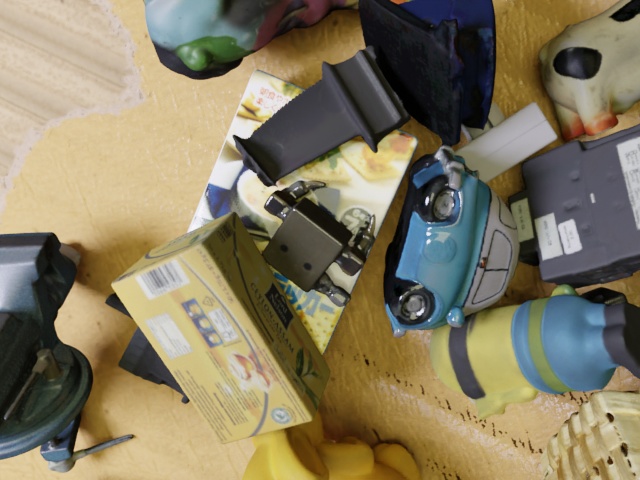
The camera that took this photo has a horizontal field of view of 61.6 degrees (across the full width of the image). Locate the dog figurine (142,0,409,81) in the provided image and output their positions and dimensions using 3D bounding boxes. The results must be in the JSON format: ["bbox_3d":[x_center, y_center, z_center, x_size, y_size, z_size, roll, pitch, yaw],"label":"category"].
[{"bbox_3d":[-0.015,-0.210,0.449,0.219,0.108,0.191,7,58,4],"label":"dog figurine"}]

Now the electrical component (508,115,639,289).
[{"bbox_3d":[0.224,-0.024,0.447,0.058,0.134,0.115,16,65,-36],"label":"electrical component"}]

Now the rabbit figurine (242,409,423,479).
[{"bbox_3d":[-0.010,0.211,0.488,0.122,0.162,0.173,-43,72,18],"label":"rabbit figurine"}]

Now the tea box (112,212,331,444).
[{"bbox_3d":[-0.075,0.075,0.443,0.098,0.068,0.169,-21,108,23],"label":"tea box"}]

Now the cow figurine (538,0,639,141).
[{"bbox_3d":[0.281,-0.182,0.456,0.195,0.085,0.127,-28,97,7],"label":"cow figurine"}]

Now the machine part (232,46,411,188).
[{"bbox_3d":[-0.001,-0.093,0.440,0.139,0.039,0.084,-28,96,4],"label":"machine part"}]

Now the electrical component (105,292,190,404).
[{"bbox_3d":[-0.157,0.099,0.517,0.119,0.075,0.047,28,96,-1],"label":"electrical component"}]

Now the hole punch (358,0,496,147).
[{"bbox_3d":[0.104,-0.154,0.435,0.092,0.142,0.116,-33,60,-9],"label":"hole punch"}]

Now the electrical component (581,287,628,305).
[{"bbox_3d":[0.256,0.075,0.467,0.021,0.094,0.063,-21,91,2],"label":"electrical component"}]

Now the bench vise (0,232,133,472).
[{"bbox_3d":[-0.264,0.118,0.496,0.129,0.224,0.240,-9,126,-10],"label":"bench vise"}]

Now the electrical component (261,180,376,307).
[{"bbox_3d":[-0.002,-0.002,0.445,0.102,0.045,0.078,33,125,4],"label":"electrical component"}]

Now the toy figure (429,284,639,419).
[{"bbox_3d":[0.175,0.087,0.449,0.180,0.082,0.089,-29,92,51],"label":"toy figure"}]

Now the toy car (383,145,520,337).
[{"bbox_3d":[0.115,0.007,0.461,0.103,0.109,0.161,13,113,-2],"label":"toy car"}]
